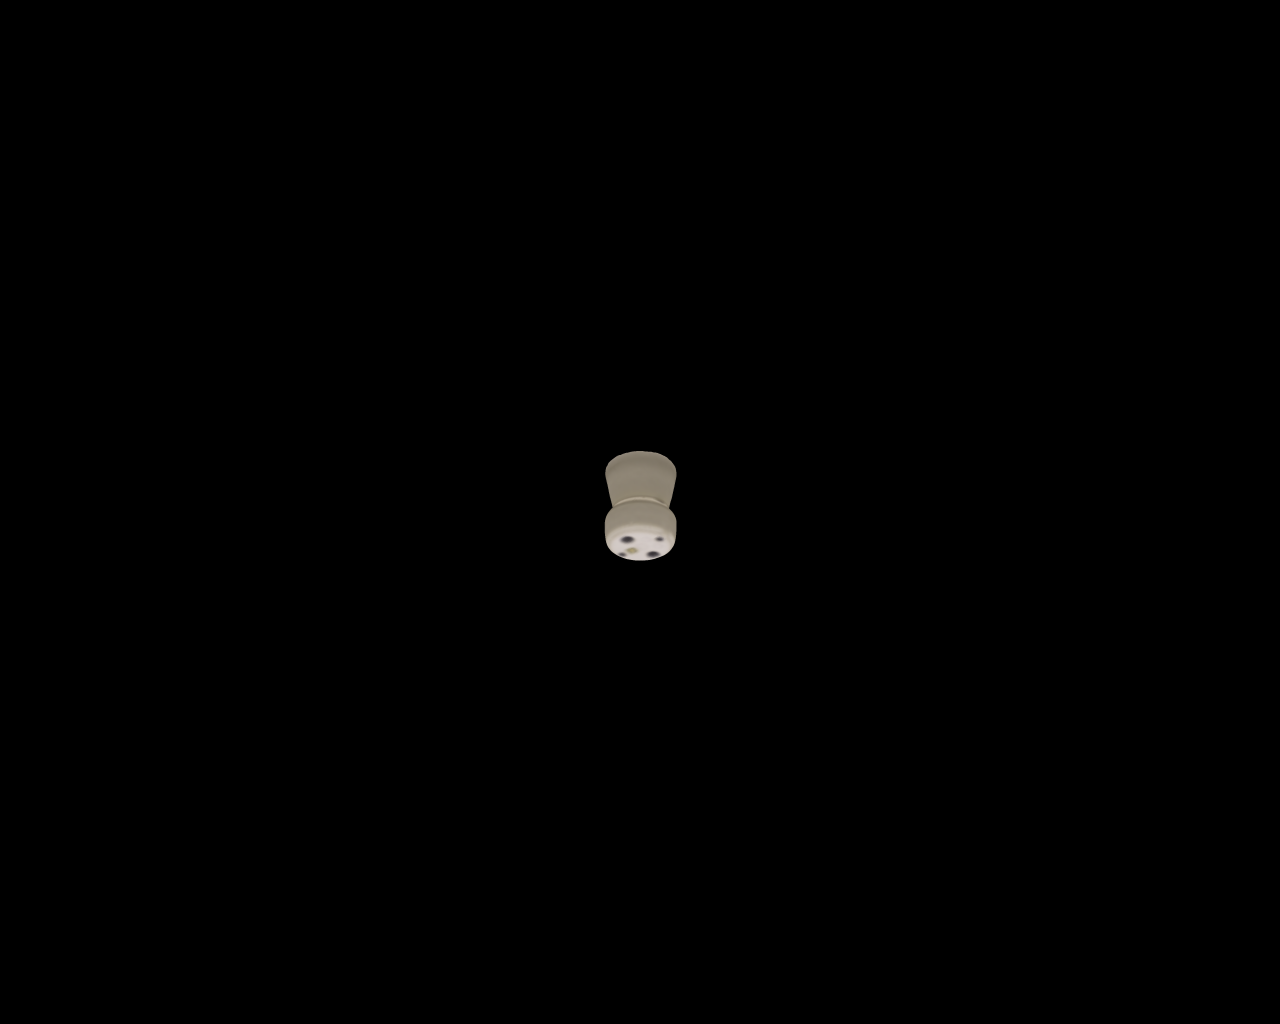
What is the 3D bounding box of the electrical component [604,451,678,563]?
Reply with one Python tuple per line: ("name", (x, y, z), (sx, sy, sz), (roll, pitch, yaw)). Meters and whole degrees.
("electrical component", (0.001, -0.003, 0.650), (0.045, 0.055, 0.044), (0, -31, 0))
